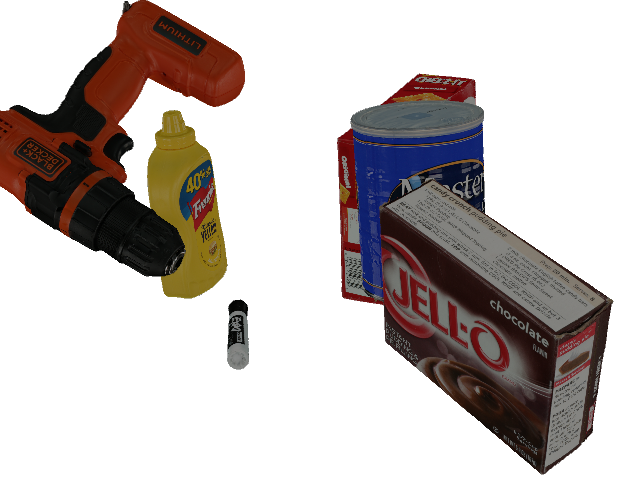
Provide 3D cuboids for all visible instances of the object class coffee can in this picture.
[{"bbox_3d":[0.079,-0.032,0.843,0.103,0.140,0.103,-4,19,1],"label":"coffee can"}]

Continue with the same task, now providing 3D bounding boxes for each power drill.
[{"bbox_3d":[-0.136,-0.079,0.773,0.184,0.187,0.057,33,-31,9],"label":"power drill"}]

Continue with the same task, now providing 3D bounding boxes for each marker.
[{"bbox_3d":[-0.074,0.082,0.966,0.020,0.020,0.121,0,19,-4],"label":"marker"}]

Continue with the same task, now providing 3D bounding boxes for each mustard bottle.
[{"bbox_3d":[-0.142,-0.043,1.118,0.058,0.191,0.096,5,26,23],"label":"mustard bottle"}]

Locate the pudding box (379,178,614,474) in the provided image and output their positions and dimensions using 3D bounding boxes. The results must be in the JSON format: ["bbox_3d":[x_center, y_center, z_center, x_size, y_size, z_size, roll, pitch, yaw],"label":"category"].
[{"bbox_3d":[0.075,0.037,0.485,0.039,0.090,0.114,-32,47,-25],"label":"pudding box"}]

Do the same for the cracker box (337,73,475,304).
[{"bbox_3d":[0.091,-0.055,1.046,0.072,0.164,0.213,10,28,24],"label":"cracker box"}]
